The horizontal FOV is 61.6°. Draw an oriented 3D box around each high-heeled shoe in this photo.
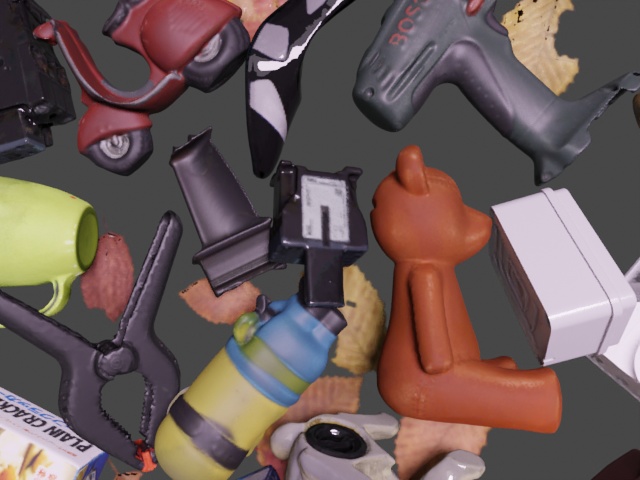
[{"bbox_3d":[0.018,-0.168,0.440,0.145,0.086,0.248,7,104,-1],"label":"high-heeled shoe"}]

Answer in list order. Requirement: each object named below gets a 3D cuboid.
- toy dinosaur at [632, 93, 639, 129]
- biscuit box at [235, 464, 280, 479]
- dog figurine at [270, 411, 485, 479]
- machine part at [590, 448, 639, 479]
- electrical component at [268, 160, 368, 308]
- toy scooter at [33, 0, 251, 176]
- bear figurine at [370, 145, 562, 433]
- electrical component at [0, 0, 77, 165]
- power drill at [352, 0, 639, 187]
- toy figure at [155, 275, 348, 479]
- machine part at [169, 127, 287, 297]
[{"bbox_3d":[0.354,-0.139,0.411,0.198,0.105,0.471,-29,97,-9],"label":"toy dinosaur"},{"bbox_3d":[-0.120,0.257,0.430,0.203,0.059,0.063,-25,84,1],"label":"biscuit box"},{"bbox_3d":[0.029,0.245,0.407,0.173,0.121,0.190,19,102,28],"label":"dog figurine"},{"bbox_3d":[0.265,0.279,0.393,0.201,0.087,0.201,-41,84,1],"label":"machine part"},{"bbox_3d":[-0.001,-0.001,0.426,0.075,0.047,0.119,1,71,-18],"label":"electrical component"},{"bbox_3d":[-0.157,-0.157,0.453,0.184,0.075,0.135,-44,97,3],"label":"toy scooter"},{"bbox_3d":[0.101,0.033,0.410,0.132,0.120,0.195,5,80,0],"label":"bear figurine"},{"bbox_3d":[-0.287,-0.135,0.474,0.115,0.058,0.134,-17,84,4],"label":"electrical component"},{"bbox_3d":[0.153,-0.161,0.439,0.207,0.086,0.232,39,89,1],"label":"power drill"},{"bbox_3d":[-0.056,0.111,0.423,0.082,0.089,0.180,44,91,12],"label":"toy figure"},{"bbox_3d":[-0.088,-0.026,0.463,0.084,0.039,0.139,-24,86,6],"label":"machine part"}]
